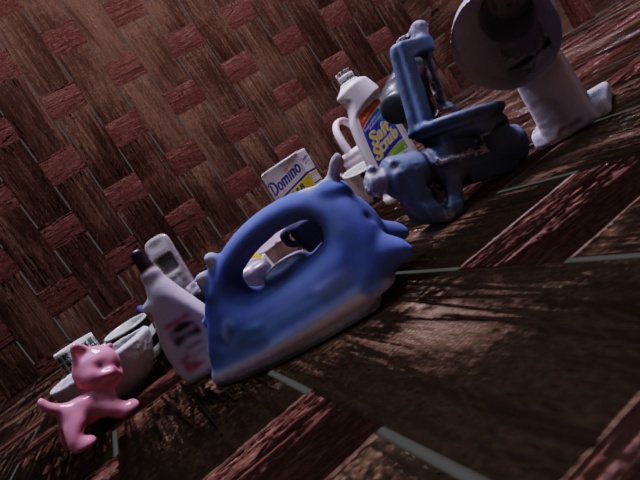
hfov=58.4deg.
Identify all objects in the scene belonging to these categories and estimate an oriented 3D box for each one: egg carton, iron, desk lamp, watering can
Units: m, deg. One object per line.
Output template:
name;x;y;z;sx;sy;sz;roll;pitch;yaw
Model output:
egg carton;-0.121;0.027;1.262;0.150;0.069;0.107;-35;8;-15
iron;-0.040;0.033;0.578;0.258;0.141;0.118;-32;8;11
desk lamp;0.260;-0.225;0.709;0.117;0.213;0.204;-28;9;34
watering can;0.101;-0.202;1.321;0.172;0.194;0.101;-30;8;20

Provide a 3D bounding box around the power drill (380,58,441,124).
power drill;0.183;-0.209;0.956;0.075;0.208;0.230;-28;9;35

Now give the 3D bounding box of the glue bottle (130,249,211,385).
glue bottle;-0.175;0.085;0.692;0.078;0.173;0.037;-33;8;-2

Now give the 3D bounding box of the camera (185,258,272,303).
camera;-0.130;0.084;0.793;0.143;0.101;0.136;-35;8;-18

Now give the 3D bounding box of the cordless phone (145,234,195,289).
cordless phone;-0.206;0.054;0.984;0.147;0.185;0.094;-33;8;3

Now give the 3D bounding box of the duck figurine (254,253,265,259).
duck figurine;-0.096;0.057;0.888;0.077;0.086;0.104;-34;7;-7

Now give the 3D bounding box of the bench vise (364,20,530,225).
bench vise;0.132;-0.141;0.680;0.208;0.220;0.121;-38;9;-32

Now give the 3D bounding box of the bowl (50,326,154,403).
bowl;-0.317;0.209;0.878;0.167;0.075;0.167;-32;7;5

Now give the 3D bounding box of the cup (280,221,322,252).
cup;0.007;0.003;0.764;0.117;0.095;0.092;-28;9;33

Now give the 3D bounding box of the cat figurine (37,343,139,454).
cat figurine;-0.304;0.194;0.752;0.128;0.118;0.067;-39;10;-40

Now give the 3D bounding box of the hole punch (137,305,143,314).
hole punch;-0.323;0.154;1.207;0.101;0.091;0.108;-36;8;-22
